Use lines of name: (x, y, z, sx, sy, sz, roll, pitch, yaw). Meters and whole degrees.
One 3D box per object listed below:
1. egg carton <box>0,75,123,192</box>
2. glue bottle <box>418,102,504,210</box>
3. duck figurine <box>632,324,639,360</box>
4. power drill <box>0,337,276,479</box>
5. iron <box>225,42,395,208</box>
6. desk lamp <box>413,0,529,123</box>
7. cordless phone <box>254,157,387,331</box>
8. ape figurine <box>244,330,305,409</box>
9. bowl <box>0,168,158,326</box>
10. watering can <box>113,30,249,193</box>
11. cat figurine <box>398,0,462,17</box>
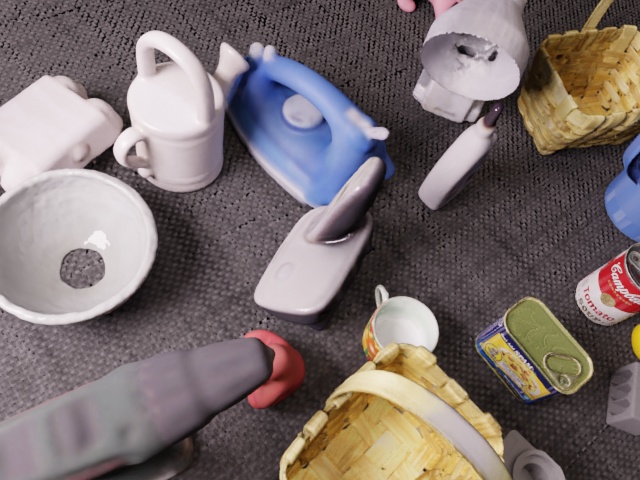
egg carton: (-0.301, -0.112, 0.636, 0.107, 0.069, 0.150, 34, 62, 6)
glue bottle: (0.174, -0.102, 0.672, 0.078, 0.173, 0.037, -36, 75, -25)
duck figurine: (0.435, 0.118, 0.666, 0.104, 0.086, 0.077, 15, 62, -4)
power drill: (-0.152, 0.152, 0.456, 0.230, 0.208, 0.075, -19, 69, -20)
iron: (-0.025, -0.154, 0.674, 0.258, 0.141, 0.119, 41, 63, 9)
desk lamp: (0.194, -0.247, 0.725, 0.118, 0.213, 0.203, 24, 62, 1)
cordless phone: (0.005, 0.002, 0.578, 0.094, 0.185, 0.148, 27, 62, 2)
ape figurine: (-0.049, 0.123, 0.559, 0.076, 0.092, 0.078, 13, 62, -5)
bowl: (-0.248, 0.016, 0.580, 0.167, 0.074, 0.167, 5, 63, -9)
watering can: (-0.149, -0.148, 0.615, 0.101, 0.194, 0.173, 20, 62, -1)
cat figurine: (0.194, -0.387, 0.849, 0.128, 0.117, 0.067, 21, 62, -1)
